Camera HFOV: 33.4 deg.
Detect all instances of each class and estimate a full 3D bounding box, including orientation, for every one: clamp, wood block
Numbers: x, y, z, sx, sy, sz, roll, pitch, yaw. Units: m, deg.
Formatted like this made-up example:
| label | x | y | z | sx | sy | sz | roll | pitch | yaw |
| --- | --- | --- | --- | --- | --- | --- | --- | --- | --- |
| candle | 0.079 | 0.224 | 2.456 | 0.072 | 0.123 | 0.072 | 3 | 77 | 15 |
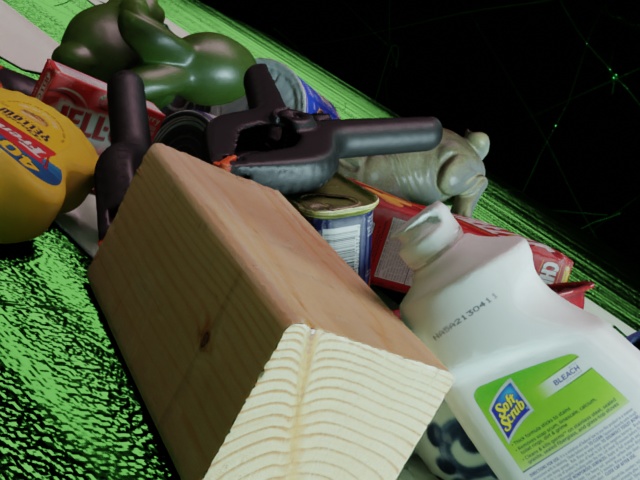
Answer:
| label | x | y | z | sx | sy | sz | roll | pitch | yaw |
| --- | --- | --- | --- | --- | --- | --- | --- | --- | --- |
| clamp | -0.010 | -0.070 | 0.742 | 0.165 | 0.036 | 0.209 | 16 | 28 | 13 |
| wood block | -0.037 | 0.039 | 0.520 | 0.090 | 0.091 | 0.206 | 21 | 14 | -31 |
| clamp | -0.117 | -0.041 | 0.675 | 0.171 | 0.039 | 0.120 | -98 | 166 | -74 |

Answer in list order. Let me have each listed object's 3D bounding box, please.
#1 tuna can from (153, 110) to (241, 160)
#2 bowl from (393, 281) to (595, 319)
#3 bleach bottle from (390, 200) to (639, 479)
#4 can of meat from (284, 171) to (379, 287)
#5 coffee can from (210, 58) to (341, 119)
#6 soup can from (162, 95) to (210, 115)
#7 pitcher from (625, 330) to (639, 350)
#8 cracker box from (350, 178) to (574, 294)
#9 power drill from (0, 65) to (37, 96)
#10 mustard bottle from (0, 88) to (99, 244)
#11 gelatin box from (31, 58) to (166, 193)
| label | x | y | z | sx | sy | sz | roll | pitch | yaw |
| --- | --- | --- | --- | --- | --- | --- | --- | --- | --- |
| tuna can | -0.093 | -0.053 | 0.794 | 0.086 | 0.086 | 0.033 | 37 | 15 | 35 |
| bowl | 0.110 | 0.068 | 0.730 | 0.162 | 0.055 | 0.162 | -9 | -1 | 0 |
| bleach bottle | 0.126 | 0.084 | 0.495 | 0.251 | 0.102 | 0.068 | 52 | 9 | -1 |
| can of meat | -0.005 | 0.001 | 0.733 | 0.057 | 0.084 | 0.102 | -10 | 24 | -26 |
| coffee can | -0.043 | -0.127 | 1.144 | 0.103 | 0.103 | 0.140 | 33 | 4 | 18 |
| soup can | -0.154 | -0.158 | 1.144 | 0.068 | 0.068 | 0.102 | 25 | 12 | -22 |
| pitcher | 0.268 | 0.140 | 0.776 | 0.145 | 0.149 | 0.242 | 16 | 6 | 11 |
| cracker box | 0.081 | 0.002 | 0.913 | 0.213 | 0.072 | 0.164 | 15 | 7 | -26 |
| power drill | -0.225 | -0.116 | 0.824 | 0.187 | 0.057 | 0.185 | 18 | 20 | -35 |
| mustard bottle | -0.185 | -0.040 | 0.587 | 0.096 | 0.058 | 0.191 | 34 | 11 | -7 |
| gelatin box | -0.164 | -0.075 | 0.748 | 0.089 | 0.073 | 0.030 | 21 | 15 | -36 |
